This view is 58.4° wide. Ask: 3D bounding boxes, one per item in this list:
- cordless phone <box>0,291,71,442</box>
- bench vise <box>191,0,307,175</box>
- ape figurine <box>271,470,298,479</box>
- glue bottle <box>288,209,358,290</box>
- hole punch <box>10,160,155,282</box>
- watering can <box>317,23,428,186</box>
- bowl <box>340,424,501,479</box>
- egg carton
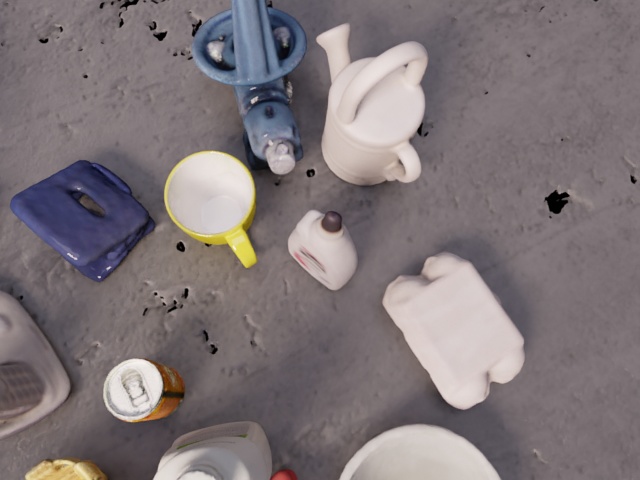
[{"bbox_3d":[-0.312,0.105,0.501,0.094,0.185,0.147,-39,80,-13],"label":"cordless phone"},{"bbox_3d":[-0.053,-0.182,0.582,0.121,0.220,0.207,-32,79,-12],"label":"bench vise"},{"bbox_3d":[-0.032,0.254,0.527,0.076,0.092,0.078,-3,74,-5],"label":"ape figurine"},{"bbox_3d":[0.005,0.002,0.559,0.078,0.173,0.037,37,75,7],"label":"glue bottle"},{"bbox_3d":[-0.242,-0.028,0.592,0.108,0.091,0.101,38,75,7],"label":"hole punch"},{"bbox_3d":[0.051,-0.142,0.591,0.173,0.194,0.101,38,75,7],"label":"watering can"},{"bbox_3d":[0.089,0.261,0.543,0.167,0.075,0.167,1,74,-4],"label":"bowl"},{"bbox_3d":[0.140,0.091,0.597,0.107,0.069,0.150,-31,79,-12],"label":"egg carton"}]
